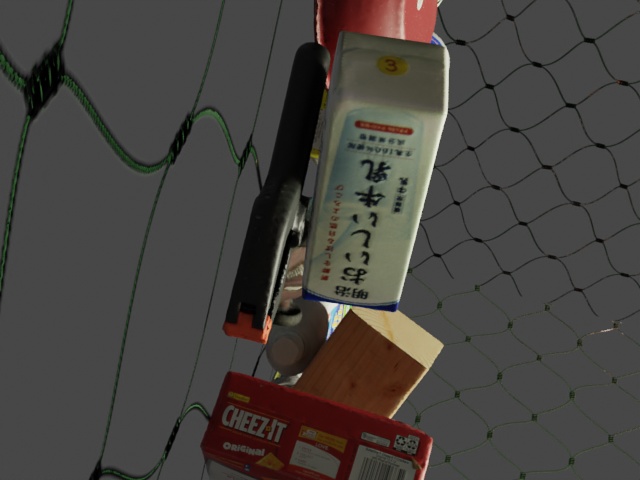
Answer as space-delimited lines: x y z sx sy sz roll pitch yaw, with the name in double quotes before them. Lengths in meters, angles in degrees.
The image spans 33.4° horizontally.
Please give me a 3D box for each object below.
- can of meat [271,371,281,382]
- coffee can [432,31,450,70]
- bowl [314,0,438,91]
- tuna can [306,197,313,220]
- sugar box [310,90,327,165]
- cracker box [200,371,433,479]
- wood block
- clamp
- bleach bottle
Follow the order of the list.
"can of meat" -0.018 0.188 1.198 0.102 0.084 0.057 -61 164 -71
"coffee can" 0.094 -0.178 1.275 0.103 0.103 0.140 100 7 -46
"bowl" 0.050 -0.178 0.797 0.162 0.055 0.162 9 90 -70
"tuna can" -0.007 0.001 1.055 0.086 0.034 0.086 16 89 -85
"sugar box" 0.020 -0.112 0.961 0.176 0.048 0.093 -3 108 -84
"cracker box" -0.005 0.189 0.866 0.214 0.164 0.072 94 14 -65
"wood block" 0.016 0.162 1.012 0.206 0.090 0.090 -55 171 16
"clamp" -0.029 -0.011 0.743 0.165 0.036 0.210 96 6 -55
"bleach bottle" -0.013 0.093 1.107 0.250 0.068 0.102 -40 148 -77
